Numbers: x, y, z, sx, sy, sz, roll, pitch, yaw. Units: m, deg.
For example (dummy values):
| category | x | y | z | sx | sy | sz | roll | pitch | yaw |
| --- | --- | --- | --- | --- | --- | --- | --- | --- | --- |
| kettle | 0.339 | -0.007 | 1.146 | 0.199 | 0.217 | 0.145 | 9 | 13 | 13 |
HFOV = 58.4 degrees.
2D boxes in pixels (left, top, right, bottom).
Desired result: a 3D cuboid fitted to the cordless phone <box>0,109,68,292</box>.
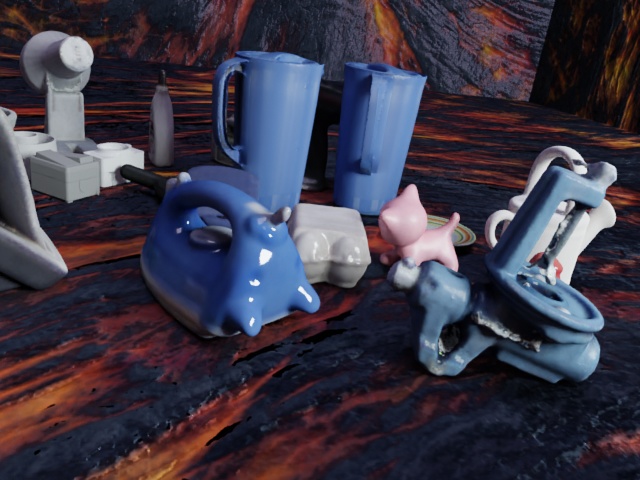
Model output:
| category | x | y | z | sx | sy | sz | roll | pitch | yaw |
| --- | --- | --- | --- | --- | --- | --- | --- | --- | --- |
| cordless phone | -0.323 | -0.051 | 0.592 | 0.094 | 0.185 | 0.147 | -10 | 28 | -38 |

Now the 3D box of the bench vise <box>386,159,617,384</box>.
| category | x | y | z | sx | sy | sz | roll | pitch | yaw |
| --- | --- | --- | --- | --- | --- | --- | --- | --- | --- |
| bench vise | 0.177 | 0.030 | 0.524 | 0.208 | 0.220 | 0.121 | 2 | 22 | -16 |

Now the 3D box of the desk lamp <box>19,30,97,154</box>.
| category | x | y | z | sx | sy | sz | roll | pitch | yaw |
| --- | --- | --- | --- | --- | --- | --- | --- | --- | --- |
| desk lamp | -0.459 | -0.265 | 1.041 | 0.118 | 0.213 | 0.202 | -9 | 28 | -37 |

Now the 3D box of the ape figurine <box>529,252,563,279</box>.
| category | x | y | z | sx | sy | sz | roll | pitch | yaw |
| --- | --- | --- | --- | --- | --- | --- | --- | --- | --- |
| ape figurine | 0.248 | 0.058 | 0.653 | 0.075 | 0.092 | 0.078 | 23 | 26 | 33 |

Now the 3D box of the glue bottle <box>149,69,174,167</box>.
| category | x | y | z | sx | sy | sz | roll | pitch | yaw |
| --- | --- | --- | --- | --- | --- | --- | --- | --- | --- |
| glue bottle | -0.295 | -0.228 | 1.063 | 0.037 | 0.173 | 0.078 | -5 | 25 | -30 |

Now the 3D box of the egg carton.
| category | x | y | z | sx | sy | sz | roll | pitch | yaw |
| --- | --- | --- | --- | --- | --- | --- | --- | --- | --- |
| egg carton | 0.007 | 0.003 | 0.736 | 0.107 | 0.069 | 0.150 | 6 | 22 | -6 |

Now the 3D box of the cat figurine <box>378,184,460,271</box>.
| category | x | y | z | sx | sy | sz | roll | pitch | yaw |
| --- | --- | --- | --- | --- | --- | --- | --- | --- | --- |
| cat figurine | 0.127 | -0.013 | 0.753 | 0.128 | 0.118 | 0.067 | 1 | 23 | -17 |

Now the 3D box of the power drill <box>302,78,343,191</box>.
| category | x | y | z | sx | sy | sz | roll | pitch | yaw |
| --- | --- | --- | --- | --- | --- | --- | --- | --- | --- |
| power drill | -0.035 | -0.201 | 1.042 | 0.230 | 0.208 | 0.075 | 4 | 22 | -9 |

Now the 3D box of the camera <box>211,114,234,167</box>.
| category | x | y | z | sx | sy | sz | roll | pitch | yaw |
| --- | --- | --- | --- | --- | --- | --- | --- | --- | --- |
| camera | -0.128 | -0.203 | 1.160 | 0.142 | 0.101 | 0.137 | 18 | 24 | 24 |

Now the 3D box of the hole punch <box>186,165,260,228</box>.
| category | x | y | z | sx | sy | sz | roll | pitch | yaw |
| --- | --- | --- | --- | --- | --- | --- | --- | --- | --- |
| hole punch | -0.134 | -0.045 | 0.773 | 0.109 | 0.091 | 0.101 | 5 | 22 | -7 |

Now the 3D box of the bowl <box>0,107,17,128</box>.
| category | x | y | z | sx | sy | sz | roll | pitch | yaw |
| --- | --- | --- | --- | --- | --- | --- | --- | --- | --- |
| bowl | -0.604 | -0.182 | 0.968 | 0.167 | 0.075 | 0.167 | 7 | 22 | -3 |

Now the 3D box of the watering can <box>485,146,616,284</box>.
| category | x | y | z | sx | sy | sz | roll | pitch | yaw |
| --- | --- | --- | --- | --- | --- | --- | --- | --- | --- |
| watering can | 0.298 | -0.026 | 0.744 | 0.173 | 0.194 | 0.100 | -9 | 27 | -37 |

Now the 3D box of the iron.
| category | x | y | z | sx | sy | sz | roll | pitch | yaw |
| --- | --- | --- | --- | --- | --- | --- | --- | --- | --- |
| iron | -0.117 | -0.003 | 0.605 | 0.257 | 0.141 | 0.119 | 26 | 27 | 37 |
